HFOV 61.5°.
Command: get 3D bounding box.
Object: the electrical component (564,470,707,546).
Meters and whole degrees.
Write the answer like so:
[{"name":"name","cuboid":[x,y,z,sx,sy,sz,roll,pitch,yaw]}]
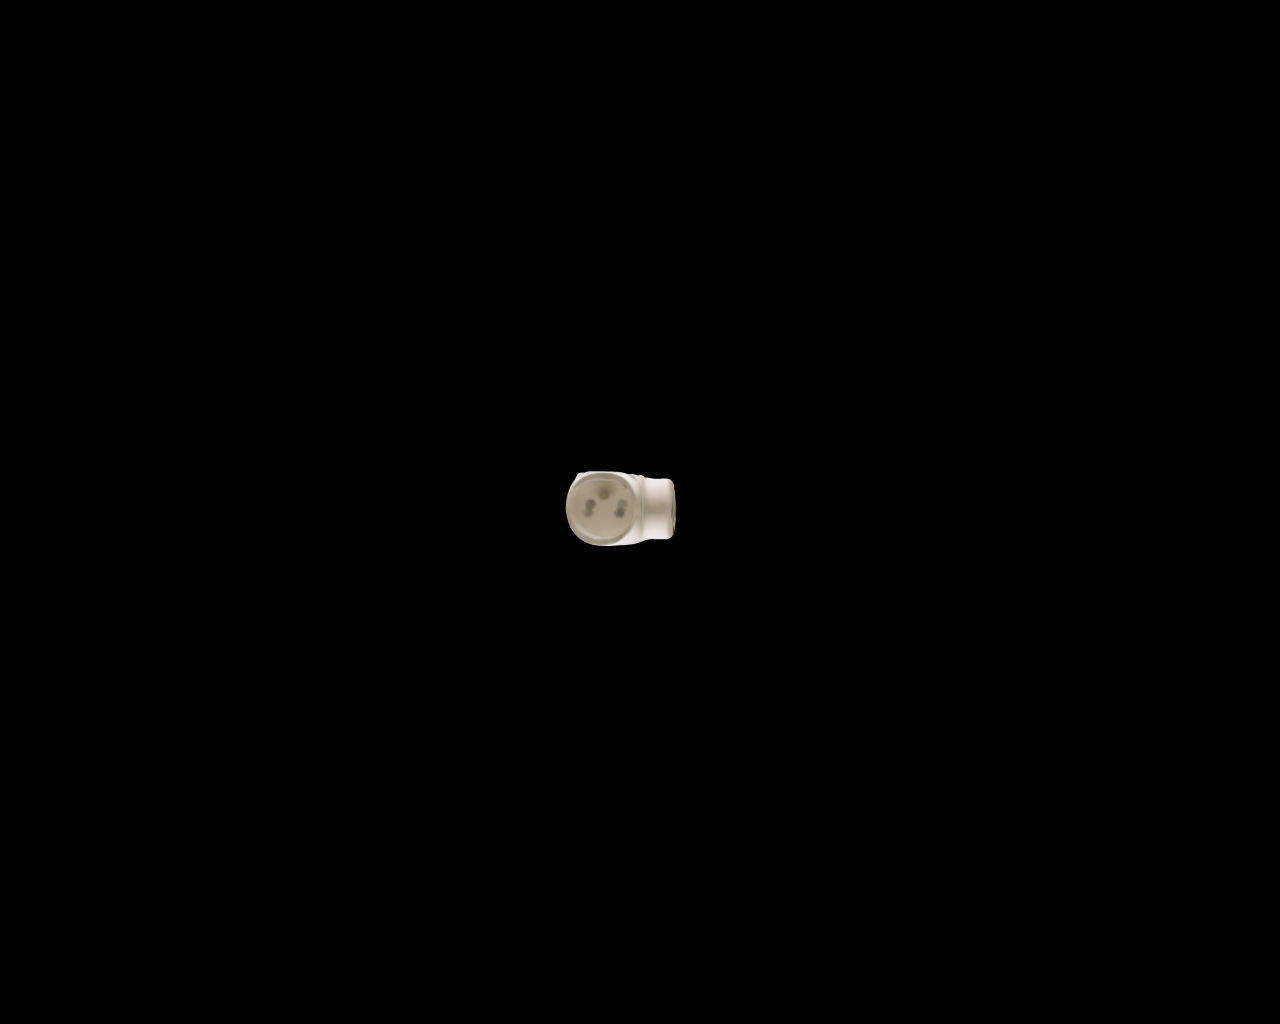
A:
[{"name":"electrical component","cuboid":[0.001,-0.003,0.650,0.079,0.044,0.077,0,0,8]}]
